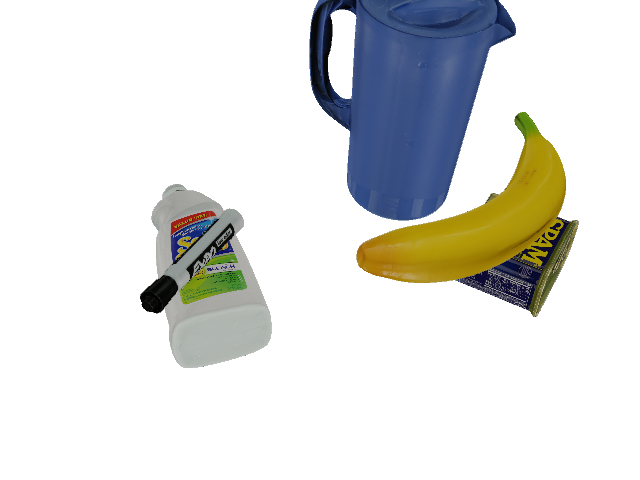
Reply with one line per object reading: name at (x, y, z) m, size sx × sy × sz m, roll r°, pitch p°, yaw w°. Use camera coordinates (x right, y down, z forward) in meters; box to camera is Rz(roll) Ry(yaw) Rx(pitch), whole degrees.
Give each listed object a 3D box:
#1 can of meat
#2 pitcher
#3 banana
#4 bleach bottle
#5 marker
can of meat at (0.178, 0.010, 0.976) m, size 0.084 × 0.057 × 0.102 m, roll 22°, pitch 47°, yaw 18°
pitcher at (0.079, -0.142, 1.048) m, size 0.144 × 0.243 × 0.149 m, roll -23°, pitch 51°, yaw -27°
banana at (0.103, -0.016, 0.669) m, size 0.070 × 0.037 × 0.197 m, roll 32°, pitch 46°, yaw 23°
bleach bottle at (-0.131, 0.021, 1.102) m, size 0.102 × 0.068 × 0.251 m, roll -13°, pitch 38°, yaw -14°
marker at (-0.092, 0.014, 0.771) m, size 0.020 × 0.020 × 0.121 m, roll 0°, pitch 31°, yaw 30°
